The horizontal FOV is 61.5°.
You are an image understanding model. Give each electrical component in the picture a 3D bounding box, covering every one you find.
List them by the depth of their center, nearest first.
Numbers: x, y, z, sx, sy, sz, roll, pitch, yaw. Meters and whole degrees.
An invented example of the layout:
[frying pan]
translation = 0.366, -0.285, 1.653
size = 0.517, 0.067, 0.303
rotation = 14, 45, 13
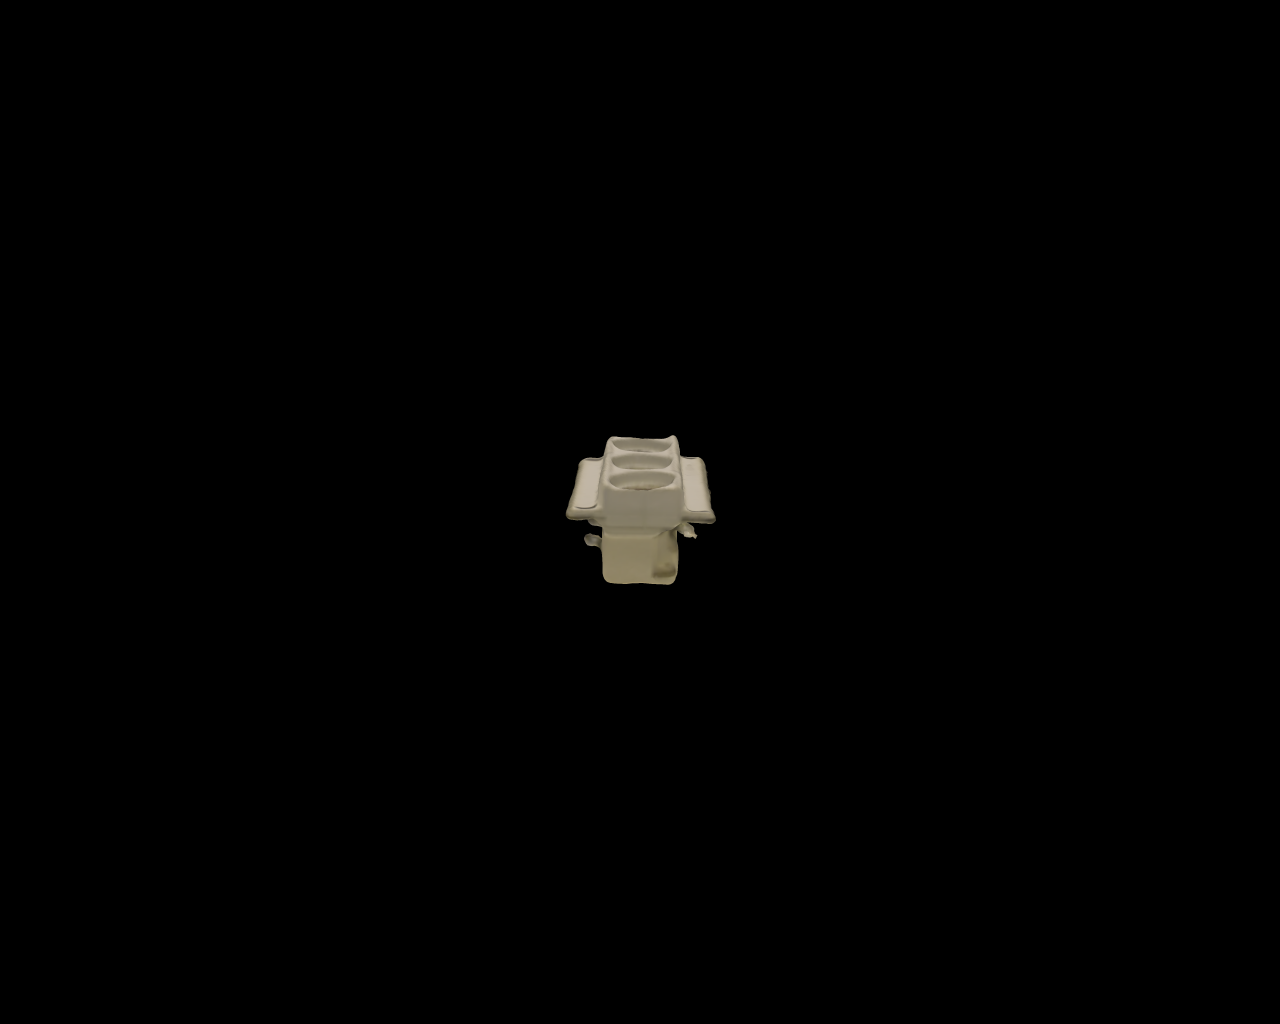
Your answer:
[electrical component]
translation = 0.001, -0.003, 0.650
size = 0.079, 0.063, 0.121
rotation = 0, 17, 0
